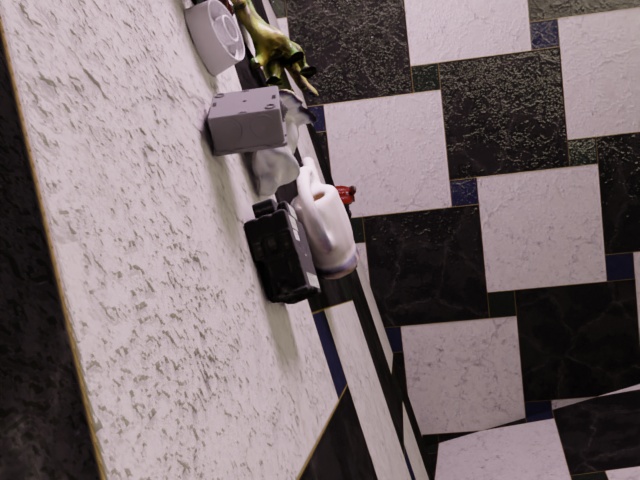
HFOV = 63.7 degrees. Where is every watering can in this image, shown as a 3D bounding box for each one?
[{"bbox_3d":[0.003,-0.054,1.066,0.353,0.104,0.221,-89,160,-70],"label":"watering can"}]

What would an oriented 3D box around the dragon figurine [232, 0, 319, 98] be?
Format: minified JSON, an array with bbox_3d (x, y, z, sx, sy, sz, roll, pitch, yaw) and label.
[{"bbox_3d":[-0.121,-0.498,1.265,0.245,0.121,0.409,64,12,11],"label":"dragon figurine"}]

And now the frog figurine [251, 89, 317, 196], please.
[{"bbox_3d":[-0.080,-0.146,0.806,0.136,0.123,0.161,88,20,-81],"label":"frog figurine"}]
